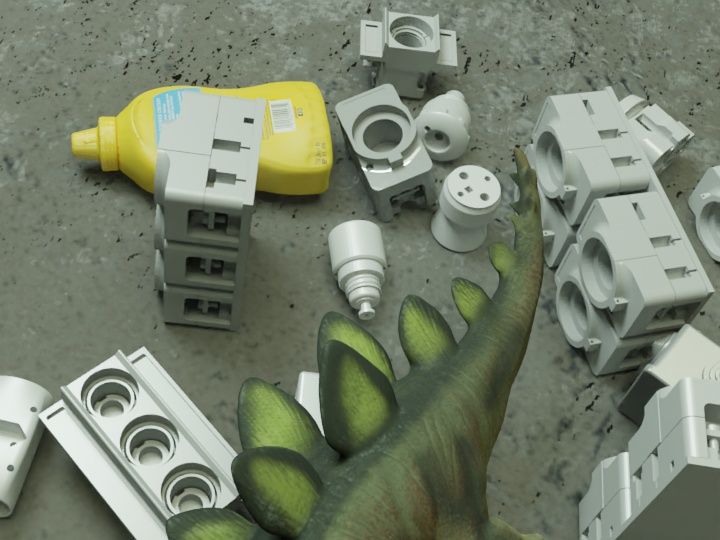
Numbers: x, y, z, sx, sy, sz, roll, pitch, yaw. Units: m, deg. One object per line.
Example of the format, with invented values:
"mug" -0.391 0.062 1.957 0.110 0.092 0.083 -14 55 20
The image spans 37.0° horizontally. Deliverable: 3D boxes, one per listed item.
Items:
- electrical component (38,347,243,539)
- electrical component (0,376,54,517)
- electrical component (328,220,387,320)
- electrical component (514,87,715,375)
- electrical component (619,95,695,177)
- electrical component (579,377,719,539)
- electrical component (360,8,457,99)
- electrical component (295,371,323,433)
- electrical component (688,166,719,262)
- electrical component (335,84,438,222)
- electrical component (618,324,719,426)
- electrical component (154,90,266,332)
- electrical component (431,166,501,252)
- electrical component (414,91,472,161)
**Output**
"electrical component" -0.130 0.118 0.670 0.079 0.063 0.121 -34 68 -27
"electrical component" -0.242 0.106 0.671 0.079 0.043 0.077 13 55 -1
"electrical component" 0.000 0.000 0.787 0.040 0.040 0.078 -2 57 -11
"electrical component" 0.176 -0.029 0.797 0.060 0.105 0.186 -8 58 -15
"electrical component" 0.229 -0.107 0.889 0.078 0.058 0.057 -35 71 -28
"electrical component" 0.209 0.134 0.643 0.105 0.186 0.060 10 55 -3
"electrical component" 0.038 -0.179 0.900 0.081 0.063 0.042 6 56 -6
"electrical component" -0.006 0.105 0.699 0.077 0.065 0.047 7 55 -5
"electrical component" 0.309 -0.039 0.860 0.056 0.050 0.089 -14 60 -19
"electrical component" 0.020 -0.094 0.837 0.050 0.055 0.089 -22 61 -2
"electrical component" 0.233 0.091 0.731 0.100 0.099 0.048 38 71 16
"electrical component" -0.104 -0.037 0.727 0.062 0.150 0.089 7 55 -6
"electrical component" 0.081 -0.047 0.823 0.045 0.055 0.045 5 56 -7
"electrical component" 0.071 -0.123 0.881 0.048 0.048 0.062 20 46 4
